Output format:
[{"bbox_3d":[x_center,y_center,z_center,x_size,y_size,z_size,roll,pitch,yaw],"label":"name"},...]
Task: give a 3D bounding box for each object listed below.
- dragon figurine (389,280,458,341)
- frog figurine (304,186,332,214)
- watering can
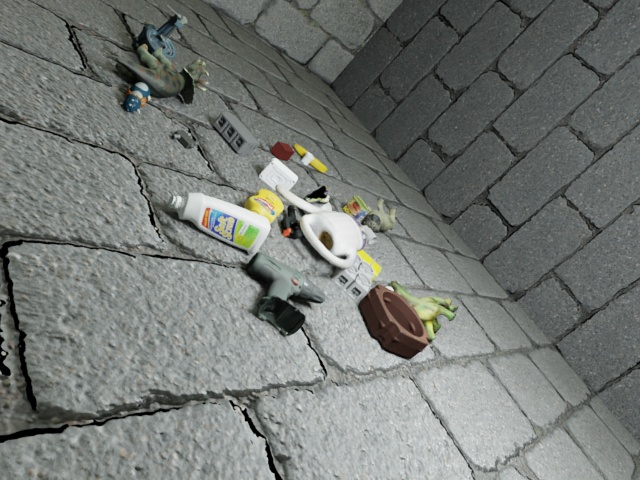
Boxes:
[{"bbox_3d":[0.359,0.217,1.847,0.244,0.121,0.414,38,19,7],"label":"dragon figurine"},{"bbox_3d":[0.006,-0.091,1.816,0.139,0.123,0.156,-133,-156,-56],"label":"frog figurine"},{"bbox_3d":[0.015,-0.053,1.615,0.225,0.102,0.353,-5,52,-50],"label":"watering can"}]
